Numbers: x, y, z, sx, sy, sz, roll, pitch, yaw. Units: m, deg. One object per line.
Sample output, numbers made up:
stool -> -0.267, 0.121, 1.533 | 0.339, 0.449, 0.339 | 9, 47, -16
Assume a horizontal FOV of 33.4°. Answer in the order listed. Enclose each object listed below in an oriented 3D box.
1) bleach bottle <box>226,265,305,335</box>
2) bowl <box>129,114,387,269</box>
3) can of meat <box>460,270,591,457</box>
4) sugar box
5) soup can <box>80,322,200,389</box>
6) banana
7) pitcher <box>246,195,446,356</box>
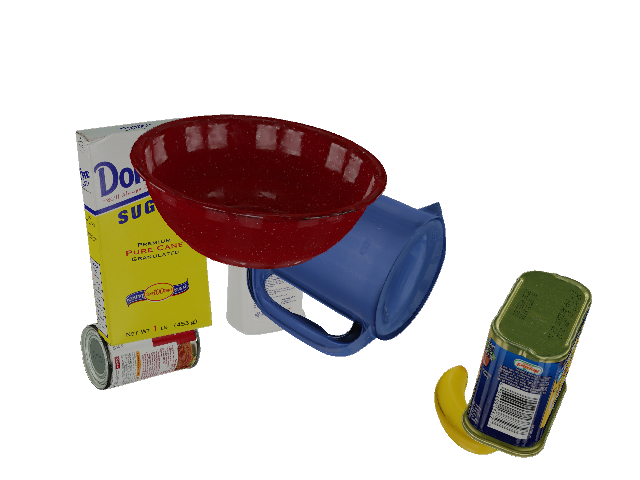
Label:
bleach bottle -> -0.062, -0.012, 1.322 | 0.102, 0.251, 0.068 | -10, 25, -34
bowl -> -0.040, -0.027, 0.679 | 0.162, 0.055, 0.162 | 6, 26, -3
can of meat -> 0.140, 0.079, 0.716 | 0.057, 0.084, 0.102 | 20, 35, 16
sugar box -> -0.145, -0.008, 0.887 | 0.093, 0.176, 0.048 | -11, 19, -24
soup can -> -0.183, 0.108, 1.081 | 0.102, 0.068, 0.069 | -11, 6, -34
banana -> 0.172, 0.205, 1.281 | 0.069, 0.037, 0.198 | 10, 21, -17
pitcher -> -0.009, 0.000, 1.076 | 0.243, 0.145, 0.149 | 26, 27, 25
